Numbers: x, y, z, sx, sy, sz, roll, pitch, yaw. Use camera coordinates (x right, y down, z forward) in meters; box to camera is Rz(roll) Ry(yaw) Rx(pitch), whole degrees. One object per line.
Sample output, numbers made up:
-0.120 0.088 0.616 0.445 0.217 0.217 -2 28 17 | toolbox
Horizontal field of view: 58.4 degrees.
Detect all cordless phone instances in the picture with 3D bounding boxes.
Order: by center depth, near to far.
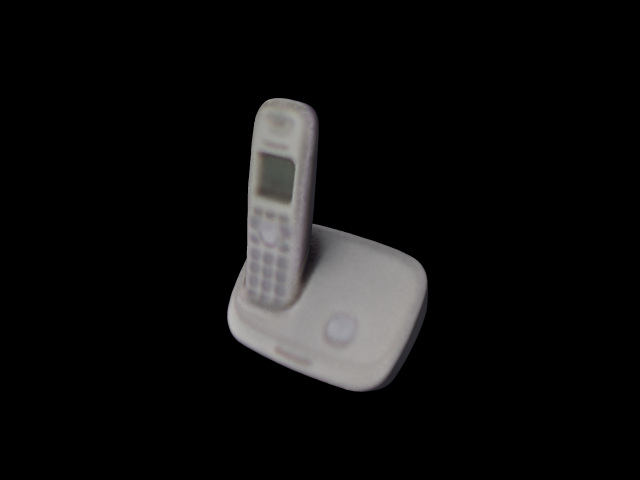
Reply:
0.004 0.001 0.400 0.147 0.185 0.094 15 31 28 | cordless phone
